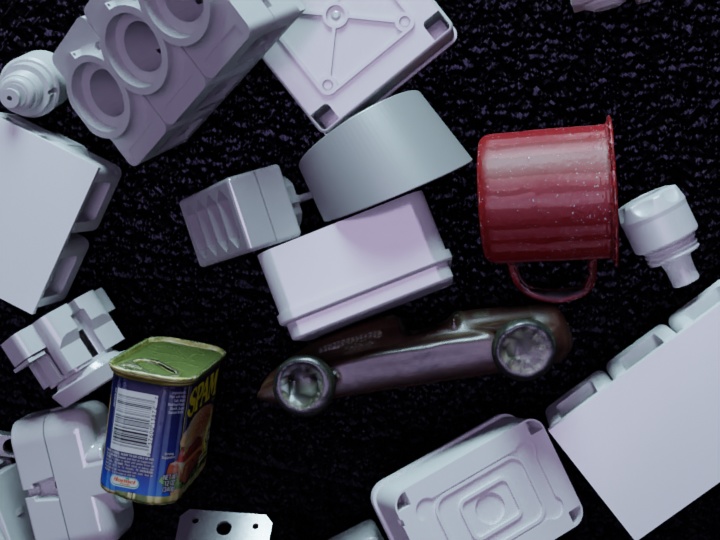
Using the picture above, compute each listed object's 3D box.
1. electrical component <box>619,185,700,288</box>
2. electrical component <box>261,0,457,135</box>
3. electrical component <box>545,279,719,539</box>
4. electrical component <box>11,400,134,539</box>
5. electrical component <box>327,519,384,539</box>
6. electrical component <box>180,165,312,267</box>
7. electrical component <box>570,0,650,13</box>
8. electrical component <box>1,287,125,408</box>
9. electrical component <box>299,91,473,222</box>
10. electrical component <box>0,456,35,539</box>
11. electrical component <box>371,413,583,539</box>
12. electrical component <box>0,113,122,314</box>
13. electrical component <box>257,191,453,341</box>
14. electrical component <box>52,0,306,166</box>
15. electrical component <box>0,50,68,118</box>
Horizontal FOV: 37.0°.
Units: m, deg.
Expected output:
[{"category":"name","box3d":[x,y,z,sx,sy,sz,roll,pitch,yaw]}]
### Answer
[{"category":"electrical component","box3d":[0.195,-0.020,0.684,0.043,0.043,0.062,-26,93,8]},{"category":"electrical component","box3d":[-0.012,-0.159,0.688,0.109,0.056,0.108,-38,90,8]},{"category":"electrical component","box3d":[0.204,0.085,0.683,0.150,0.062,0.089,-38,90,8]},{"category":"electrical component","box3d":[-0.191,0.140,0.734,0.059,0.054,0.095,-12,93,7]},{"category":"electrical component","box3d":[-0.007,0.212,0.720,0.096,0.061,0.061,-27,92,-1]},{"category":"electrical component","box3d":[-0.063,-0.039,0.700,0.076,0.083,0.047,-20,93,-31]},{"category":"electrical component","box3d":[0.148,-0.198,0.656,0.051,0.080,0.080,-13,94,13]},{"category":"electrical component","box3d":[-0.189,0.054,0.716,0.058,0.078,0.057,-31,92,43]},{"category":"electrical component","box3d":[0.014,-0.066,0.673,0.099,0.099,0.064,-32,85,8]},{"category":"electrical component","box3d":[-0.253,0.183,0.740,0.061,0.062,0.096,-26,92,8]},{"category":"electrical component","box3d":[0.073,0.149,0.686,0.113,0.057,0.078,-26,92,-17]},{"category":"electrical component","box3d":[-0.268,-0.062,0.721,0.186,0.060,0.105,27,97,3]},{"category":"electrical component","box3d":[0.000,0.000,0.684,0.113,0.078,0.057,-21,84,3]},{"category":"electrical component","box3d":[-0.118,-0.143,0.660,0.089,0.062,0.150,53,133,0]},{"category":"electrical component","box3d":[-0.217,-0.120,0.705,0.040,0.078,0.040,1,110,2]}]
